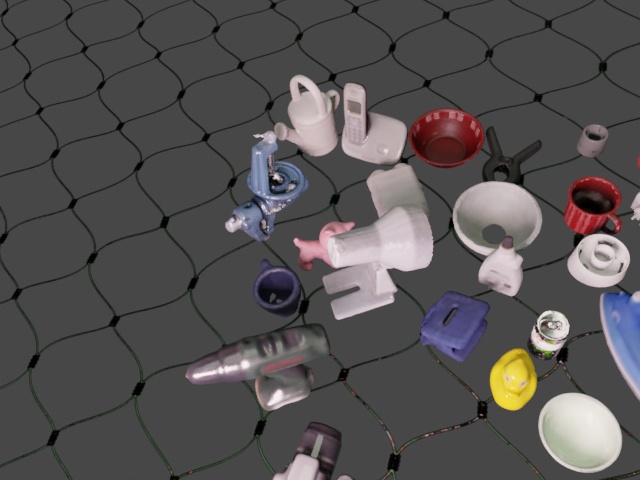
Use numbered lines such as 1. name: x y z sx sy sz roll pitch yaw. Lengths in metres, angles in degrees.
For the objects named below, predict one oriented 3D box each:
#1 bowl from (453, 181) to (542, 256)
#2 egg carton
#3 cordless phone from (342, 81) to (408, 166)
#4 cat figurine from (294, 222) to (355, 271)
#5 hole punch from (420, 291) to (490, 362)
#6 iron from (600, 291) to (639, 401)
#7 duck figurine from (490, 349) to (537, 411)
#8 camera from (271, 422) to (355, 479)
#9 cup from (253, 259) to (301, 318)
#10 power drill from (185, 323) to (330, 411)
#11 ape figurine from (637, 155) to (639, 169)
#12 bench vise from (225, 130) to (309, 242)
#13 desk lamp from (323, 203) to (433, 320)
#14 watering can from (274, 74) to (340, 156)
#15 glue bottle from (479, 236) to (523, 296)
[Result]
1. bowl: 0.344 -0.030 1.126 0.167 0.075 0.167 -4 59 7
2. egg carton: 0.164 -0.090 1.197 0.107 0.069 0.150 -16 58 0
3. cordless phone: 0.114 -0.253 1.235 0.147 0.185 0.094 16 64 19
4. cat figurine: 0.010 0.004 1.139 0.127 0.118 0.067 -6 59 7
5. hole punch: 0.239 0.149 1.028 0.100 0.091 0.109 29 68 24
6. iron: 0.553 0.167 0.933 0.118 0.142 0.258 -23 58 -4
7. duck figurine: 0.331 0.227 0.969 0.077 0.086 0.105 15 63 18
8. camera: 0.002 0.374 0.929 0.143 0.101 0.137 13 63 17
9. cup: -0.081 0.100 1.111 0.092 0.095 0.117 -27 59 -6
10. power drill: -0.088 0.220 0.974 0.229 0.209 0.075 -21 58 -3
11. ape figurine: 0.682 -0.170 1.141 0.076 0.092 0.078 34 70 26
12. bench vise: -0.108 -0.104 1.164 0.121 0.220 0.207 17 64 19
13. desk lamp: 0.099 0.039 1.046 0.203 0.214 0.117 -20 58 -2
14. watering can: -0.024 -0.278 1.268 0.100 0.194 0.173 17 64 19
15. glue bottle: 0.331 0.041 1.029 0.078 0.173 0.037 24 66 22
